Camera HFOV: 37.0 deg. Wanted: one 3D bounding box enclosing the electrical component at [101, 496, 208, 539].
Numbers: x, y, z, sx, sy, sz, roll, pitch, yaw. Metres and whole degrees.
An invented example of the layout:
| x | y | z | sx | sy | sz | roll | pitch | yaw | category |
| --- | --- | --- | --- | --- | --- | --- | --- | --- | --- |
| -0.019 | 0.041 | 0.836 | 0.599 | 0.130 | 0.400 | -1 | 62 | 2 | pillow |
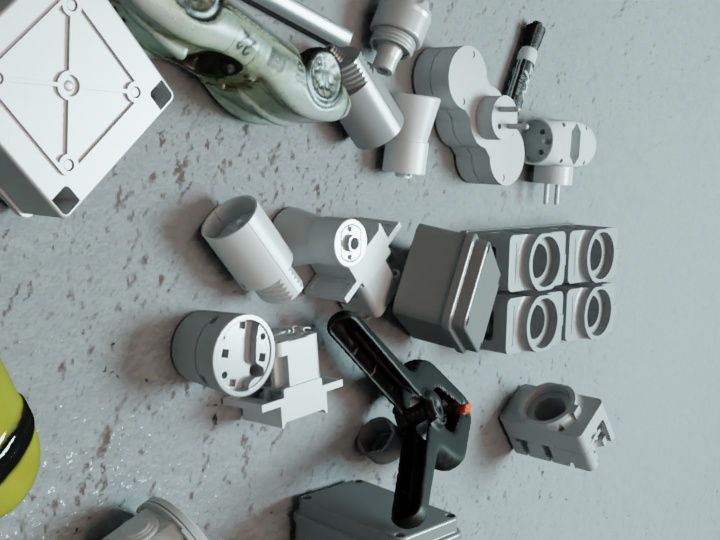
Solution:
| x | y | z | sx | sy | sz | roll | pitch | yaw | category |
| --- | --- | --- | --- | --- | --- | --- | --- | --- | --- |
| -0.127 | 0.189 | 0.683 | 0.051 | 0.080 | 0.080 | -33 | 119 | -35 | electrical component |

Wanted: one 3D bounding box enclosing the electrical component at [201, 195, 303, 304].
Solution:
| x | y | z | sx | sy | sz | roll | pitch | yaw | category |
| --- | --- | --- | --- | --- | --- | --- | --- | --- | --- |
| -0.070 | -0.008 | 0.744 | 0.043 | 0.043 | 0.081 | -55 | 131 | -28 | electrical component |

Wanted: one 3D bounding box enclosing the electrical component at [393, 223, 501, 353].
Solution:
| x | y | z | sx | sy | sz | roll | pitch | yaw | category |
| --- | --- | --- | --- | --- | --- | --- | --- | --- | --- |
| 0.072 | 0.017 | 0.863 | 0.113 | 0.057 | 0.078 | 52 | 54 | -70 | electrical component |

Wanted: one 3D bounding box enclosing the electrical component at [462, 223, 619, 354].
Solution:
| x | y | z | sx | sy | sz | roll | pitch | yaw | category |
| --- | --- | --- | --- | --- | --- | --- | --- | --- | --- |
| 0.174 | 0.014 | 1.005 | 0.186 | 0.060 | 0.105 | -6 | 100 | -47 | electrical component |

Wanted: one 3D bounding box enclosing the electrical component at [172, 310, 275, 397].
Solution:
| x | y | z | sx | sy | sz | roll | pitch | yaw | category |
| --- | --- | --- | --- | --- | --- | --- | --- | --- | --- |
| -0.093 | 0.054 | 0.724 | 0.055 | 0.047 | 0.055 | -9 | 102 | -47 | electrical component |

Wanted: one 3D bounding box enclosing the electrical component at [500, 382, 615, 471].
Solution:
| x | y | z | sx | sy | sz | roll | pitch | yaw | category |
| --- | --- | --- | --- | --- | --- | --- | --- | --- | --- |
| 0.184 | 0.144 | 1.013 | 0.050 | 0.089 | 0.055 | -49 | 129 | -31 | electrical component |

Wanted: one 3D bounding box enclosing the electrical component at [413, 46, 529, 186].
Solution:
| x | y | z | sx | sy | sz | roll | pitch | yaw | category |
| --- | --- | --- | --- | --- | --- | --- | --- | --- | --- |
| 0.107 | -0.127 | 0.900 | 0.052 | 0.074 | 0.138 | -56 | 132 | -26 | electrical component |

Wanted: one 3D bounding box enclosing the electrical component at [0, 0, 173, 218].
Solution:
| x | y | z | sx | sy | sz | roll | pitch | yaw | category |
| --- | --- | --- | --- | --- | --- | --- | --- | --- | --- |
| -0.178 | -0.102 | 0.601 | 0.108 | 0.056 | 0.108 | -55 | 132 | -27 | electrical component |

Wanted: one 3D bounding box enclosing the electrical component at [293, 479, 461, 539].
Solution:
| x | y | z | sx | sy | sz | roll | pitch | yaw | category |
| --- | --- | --- | --- | --- | --- | --- | --- | --- | --- |
| 0.011 | 0.206 | 0.813 | 0.078 | 0.113 | 0.057 | -6 | 103 | -47 | electrical component |

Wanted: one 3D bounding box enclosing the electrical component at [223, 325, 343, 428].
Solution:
| x | y | z | sx | sy | sz | roll | pitch | yaw | category |
| --- | --- | --- | --- | --- | --- | --- | --- | --- | --- |
| -0.055 | 0.075 | 0.773 | 0.081 | 0.042 | 0.063 | -12 | 103 | -47 | electrical component |

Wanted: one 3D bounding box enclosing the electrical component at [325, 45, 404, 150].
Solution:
| x | y | z | sx | sy | sz | roll | pitch | yaw | category |
| --- | --- | --- | --- | --- | --- | --- | --- | --- | --- |
| -0.004 | -0.133 | 0.799 | 0.043 | 0.043 | 0.081 | -57 | 132 | -26 | electrical component |

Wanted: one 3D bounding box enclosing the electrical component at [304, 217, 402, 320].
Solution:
| x | y | z | sx | sy | sz | roll | pitch | yaw | category |
| --- | --- | --- | --- | --- | --- | --- | --- | --- | --- |
| 0.000 | 0.000 | 0.824 | 0.081 | 0.042 | 0.063 | -53 | 132 | -28 | electrical component |

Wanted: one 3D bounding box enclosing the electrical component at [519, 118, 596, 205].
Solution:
| x | y | z | sx | sy | sz | roll | pitch | yaw | category |
| --- | --- | --- | --- | --- | --- | --- | --- | --- | --- |
| 0.182 | -0.101 | 1.011 | 0.077 | 0.043 | 0.079 | -2 | 98 | -48 | electrical component |

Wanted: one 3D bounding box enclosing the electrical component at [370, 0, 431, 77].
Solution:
| x | y | z | sx | sy | sz | roll | pitch | yaw | category |
| --- | --- | --- | --- | --- | --- | --- | --- | --- | --- |
| 0.028 | -0.180 | 0.828 | 0.043 | 0.043 | 0.062 | 33 | 72 | -45 | electrical component |

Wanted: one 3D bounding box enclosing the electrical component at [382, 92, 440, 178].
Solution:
| x | y | z | sx | sy | sz | roll | pitch | yaw | category |
| --- | --- | --- | --- | --- | --- | --- | --- | --- | --- |
| 0.038 | -0.106 | 0.852 | 0.044 | 0.044 | 0.065 | -2 | 102 | -48 | electrical component |

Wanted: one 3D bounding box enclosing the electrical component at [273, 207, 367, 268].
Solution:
| x | y | z | sx | sy | sz | roll | pitch | yaw | category |
| --- | --- | --- | --- | --- | --- | --- | --- | --- | --- |
| -0.028 | -0.021 | 0.772 | 0.044 | 0.065 | 0.044 | -9 | 102 | -47 | electrical component |
